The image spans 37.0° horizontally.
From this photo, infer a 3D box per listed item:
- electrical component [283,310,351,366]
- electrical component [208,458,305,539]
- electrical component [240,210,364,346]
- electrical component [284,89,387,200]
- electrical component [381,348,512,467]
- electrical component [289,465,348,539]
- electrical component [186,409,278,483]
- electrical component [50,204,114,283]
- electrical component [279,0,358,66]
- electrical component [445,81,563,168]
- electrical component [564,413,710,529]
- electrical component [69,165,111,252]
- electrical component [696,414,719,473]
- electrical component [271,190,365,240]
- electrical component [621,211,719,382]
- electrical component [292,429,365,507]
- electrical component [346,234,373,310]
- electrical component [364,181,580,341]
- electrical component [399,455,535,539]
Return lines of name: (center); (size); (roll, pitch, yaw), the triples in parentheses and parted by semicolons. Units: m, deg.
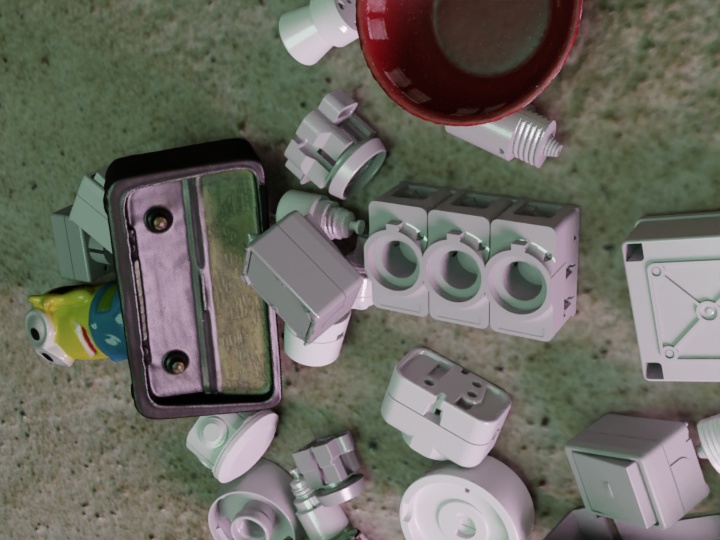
electrical component: (-0.039, 0.049, 0.924); (0.055, 0.055, 0.047); (26, 126, 20)
electrical component: (-0.099, 0.238, 1.055); (0.099, 0.064, 0.099); (7, 117, 14)
electrical component: (-0.048, 0.000, 0.849); (0.096, 0.061, 0.061); (45, 156, 11)
electrical component: (-0.017, -0.093, 0.843); (0.057, 0.058, 0.078); (43, 127, 11)
electrical component: (0.069, 0.116, 0.887); (0.095, 0.054, 0.059); (28, 123, 18)
electrical component: (-0.043, 0.219, 1.011); (0.040, 0.040, 0.078); (-24, 97, 37)
electrical component: (-0.118, 0.154, 1.004); (0.051, 0.080, 0.080); (37, 126, 19)
electrical component: (-0.245, -0.025, 1.020); (0.077, 0.047, 0.065); (9, 116, 28)
electrical component: (-0.027, -0.186, 0.814); (0.055, 0.045, 0.045); (-22, 98, 36)
electrical component: (0.107, -0.102, 0.771); (0.081, 0.043, 0.043); (28, 123, 18)
electrical component: (0.199, 0.150, 0.805); (0.096, 0.061, 0.061); (-3, 111, 57)
electrical component: (-0.203, -0.051, 0.974); (0.096, 0.062, 0.061); (38, 126, 11)
electrical component: (0.278, 0.118, 0.766); (0.081, 0.043, 0.043); (-29, 95, 37)
electrical component: (-0.033, -0.042, 0.886); (0.078, 0.040, 0.040); (12, 117, 27)
electrical component: (0.244, 0.018, 0.733); (0.109, 0.056, 0.108); (-3, 110, 32)
electrical component: (-0.025, 0.182, 0.981); (0.066, 0.048, 0.055); (-23, 91, 37)
electrical component: (0.000, 0.000, 0.889); (0.035, 0.035, 0.061); (20, 118, 23)
electrical component: (0.084, -0.008, 0.816); (0.150, 0.062, 0.089); (10, 116, 28)
electrical component: (0.095, 0.204, 0.907); (0.108, 0.060, 0.108); (13, 117, 26)
